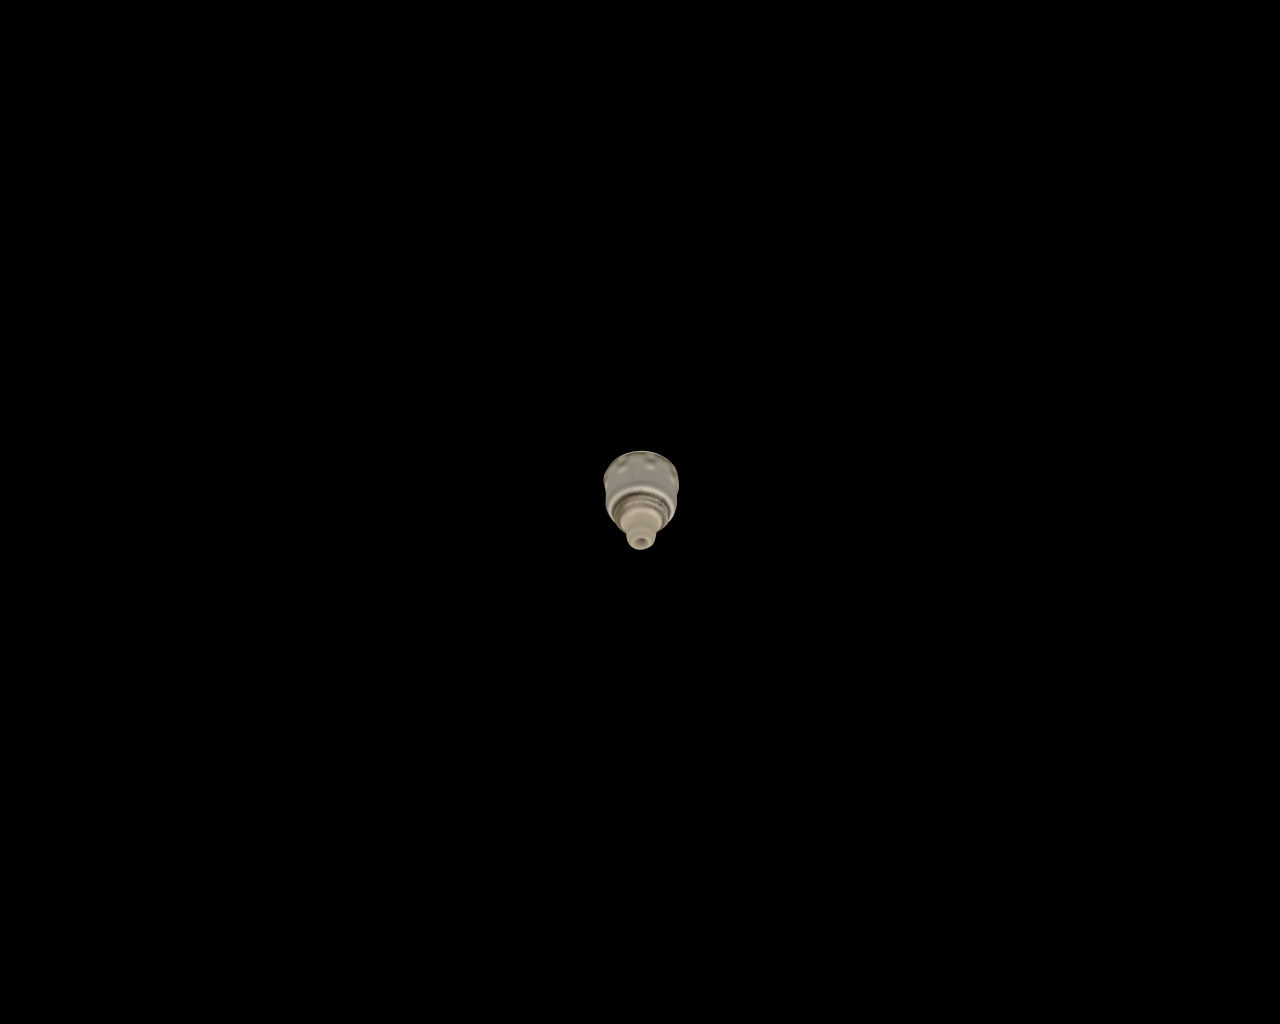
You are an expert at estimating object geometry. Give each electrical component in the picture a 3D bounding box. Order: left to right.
[{"bbox_3d":[0.001,-0.003,0.650,0.048,0.062,0.048,0,-45,0],"label":"electrical component"}]
